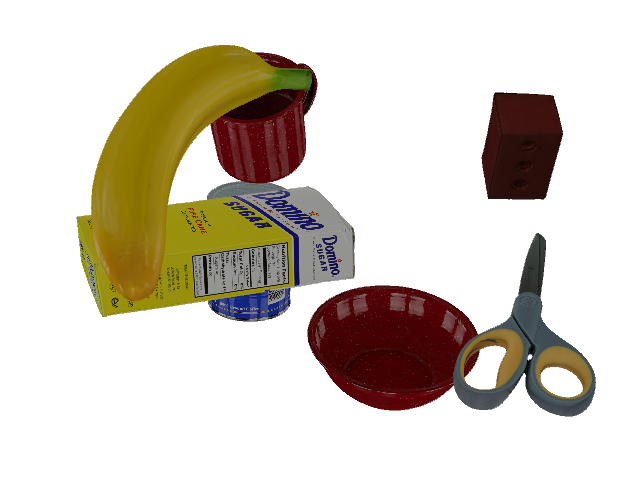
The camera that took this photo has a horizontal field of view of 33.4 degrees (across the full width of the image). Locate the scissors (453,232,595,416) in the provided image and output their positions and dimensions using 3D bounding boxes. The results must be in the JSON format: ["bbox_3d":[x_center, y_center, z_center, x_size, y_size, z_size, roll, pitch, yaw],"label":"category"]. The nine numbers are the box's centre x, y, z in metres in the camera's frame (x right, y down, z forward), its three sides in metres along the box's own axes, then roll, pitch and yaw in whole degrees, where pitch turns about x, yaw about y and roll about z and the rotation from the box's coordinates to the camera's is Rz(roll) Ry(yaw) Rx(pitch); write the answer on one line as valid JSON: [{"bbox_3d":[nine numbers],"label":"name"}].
[{"bbox_3d":[0.155,0.055,0.719,0.096,0.016,0.201,19,37,24],"label":"scissors"}]

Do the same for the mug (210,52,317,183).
[{"bbox_3d":[-0.047,-0.112,0.945,0.093,0.081,0.117,32,59,29],"label":"mug"}]

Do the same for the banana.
[{"bbox_3d":[-0.071,-0.049,0.537,0.070,0.037,0.197,17,46,15],"label":"banana"}]

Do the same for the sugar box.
[{"bbox_3d":[-0.073,0.004,0.738,0.176,0.048,0.093,-11,25,-16],"label":"sugar box"}]

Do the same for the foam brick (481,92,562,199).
[{"bbox_3d":[0.171,-0.080,0.911,0.053,0.051,0.078,1,-43,-1],"label":"foam brick"}]

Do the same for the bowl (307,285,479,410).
[{"bbox_3d":[0.067,0.110,1.010,0.162,0.055,0.162,2,34,-2],"label":"bowl"}]

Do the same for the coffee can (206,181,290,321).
[{"bbox_3d":[-0.085,0.012,1.283,0.103,0.140,0.103,2,26,-1],"label":"coffee can"}]
